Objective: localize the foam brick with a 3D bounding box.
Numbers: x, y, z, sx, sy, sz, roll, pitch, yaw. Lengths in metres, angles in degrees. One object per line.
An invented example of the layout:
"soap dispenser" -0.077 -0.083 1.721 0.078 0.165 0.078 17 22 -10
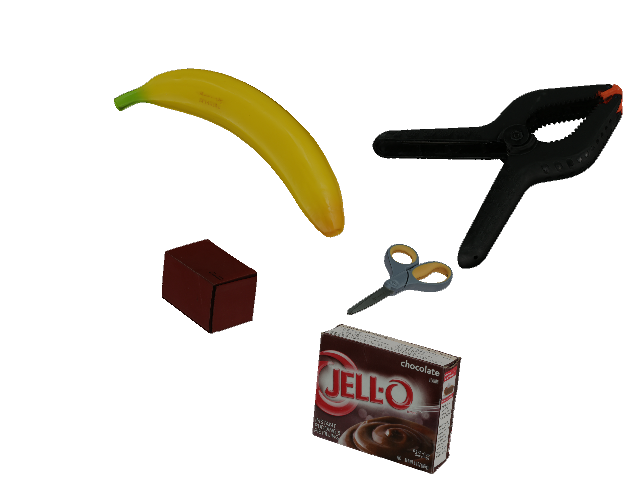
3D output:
"foam brick" -0.104 0.041 0.987 0.052 0.051 0.078 -16 34 -39

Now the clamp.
"clamp" 0.166 -0.067 0.895 0.210 0.164 0.036 -22 -39 -2

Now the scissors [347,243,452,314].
"scissors" 0.078 0.044 1.288 0.201 0.016 0.096 -10 41 -41

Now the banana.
"banana" -0.053 -0.076 0.785 0.198 0.069 0.037 31 -8 13

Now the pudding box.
"pudding box" 0.051 0.124 0.851 0.114 0.090 0.039 12 17 27
